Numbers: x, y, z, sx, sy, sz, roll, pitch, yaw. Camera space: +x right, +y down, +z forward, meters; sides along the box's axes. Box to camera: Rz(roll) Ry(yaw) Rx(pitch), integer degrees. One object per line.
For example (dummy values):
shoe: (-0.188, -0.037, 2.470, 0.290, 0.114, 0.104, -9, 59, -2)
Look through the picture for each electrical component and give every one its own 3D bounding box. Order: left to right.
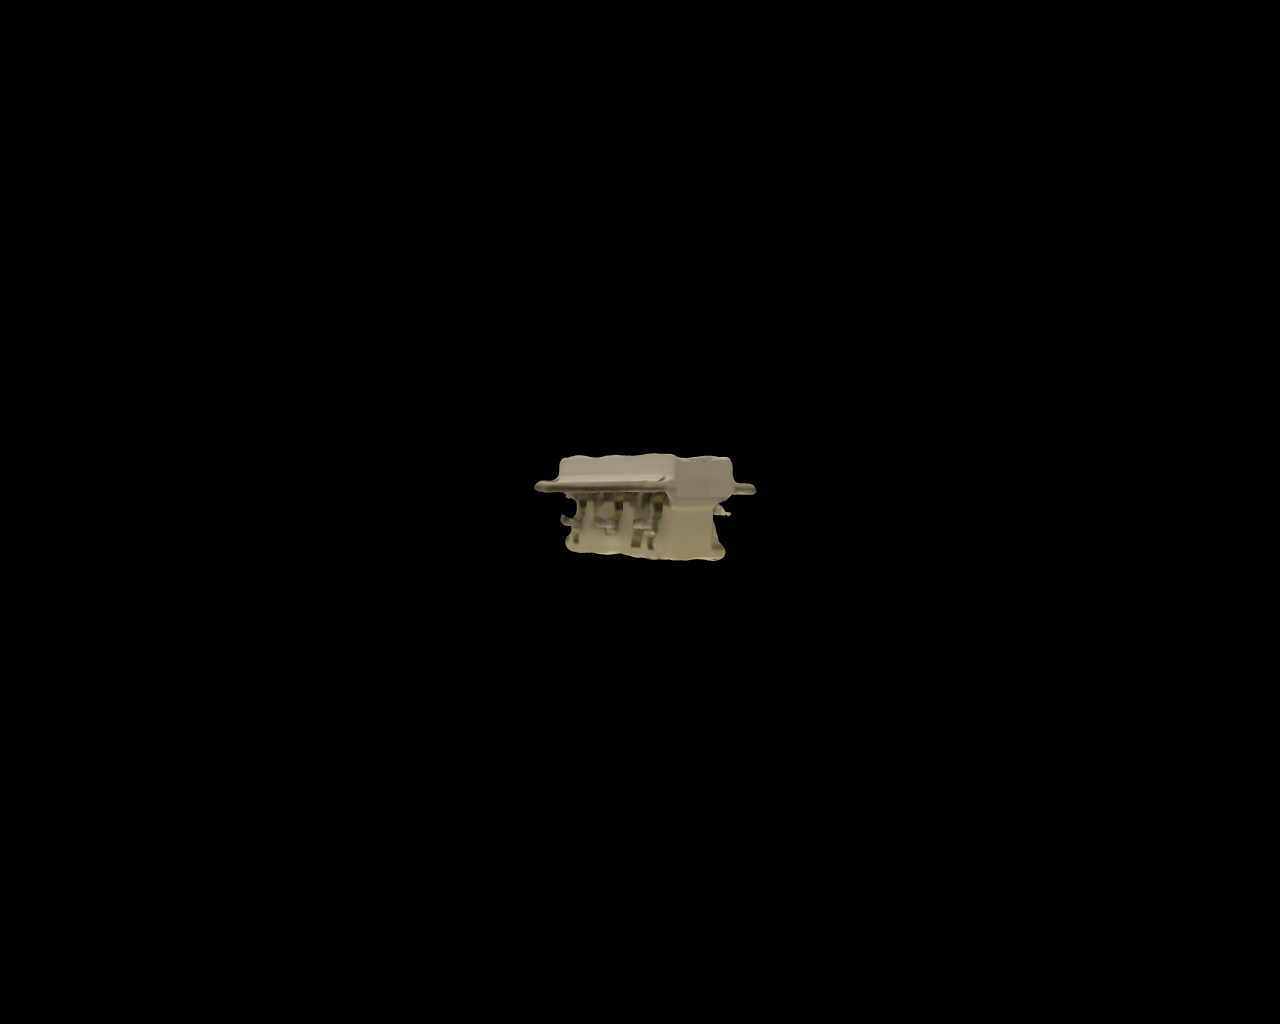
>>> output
electrical component: (0.001, -0.003, 0.650, 0.079, 0.063, 0.121, -2, 3, -36)
